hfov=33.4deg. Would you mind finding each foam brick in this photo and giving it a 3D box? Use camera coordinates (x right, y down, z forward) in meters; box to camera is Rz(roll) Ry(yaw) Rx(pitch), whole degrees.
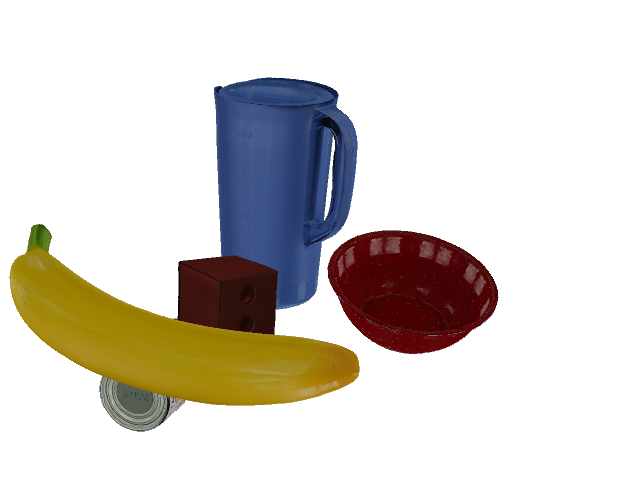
[{"bbox_3d":[-0.067,0.054,0.755,0.052,0.078,0.051,-8,17,-40],"label":"foam brick"}]

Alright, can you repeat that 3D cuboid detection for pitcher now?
[{"bbox_3d":[-0.044,-0.050,1.166,0.145,0.243,0.149,0,21,-7],"label":"pitcher"}]

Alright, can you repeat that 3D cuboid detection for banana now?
[{"bbox_3d":[-0.081,0.043,0.523,0.198,0.069,0.037,22,-37,16],"label":"banana"}]

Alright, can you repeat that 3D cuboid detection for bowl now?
[{"bbox_3d":[0.083,0.057,1.010,0.162,0.055,0.162,6,34,-4],"label":"bowl"}]

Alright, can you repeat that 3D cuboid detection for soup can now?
[{"bbox_3d":[-0.145,0.119,0.955,0.069,0.068,0.102,0,17,18],"label":"soup can"}]
